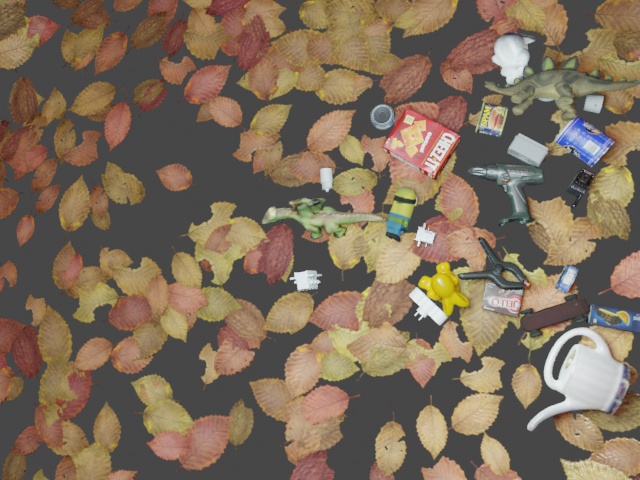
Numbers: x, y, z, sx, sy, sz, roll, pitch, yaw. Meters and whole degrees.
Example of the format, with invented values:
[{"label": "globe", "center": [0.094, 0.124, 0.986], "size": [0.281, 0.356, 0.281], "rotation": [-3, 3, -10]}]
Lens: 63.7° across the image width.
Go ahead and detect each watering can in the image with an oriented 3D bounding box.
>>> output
[{"label": "watering can", "center": [0.761, 0.435, 1.506], "size": [0.225, 0.103, 0.348], "rotation": [23, 87, 16]}]

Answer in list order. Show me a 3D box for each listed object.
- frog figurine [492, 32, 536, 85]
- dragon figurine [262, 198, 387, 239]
[{"label": "frog figurine", "center": [0.634, -0.602, 1.715], "size": [0.138, 0.122, 0.159], "rotation": [22, 98, 49]}, {"label": "dragon figurine", "center": [0.005, -0.087, 1.731], "size": [0.409, 0.240, 0.123], "rotation": [-6, 77, 16]}]
